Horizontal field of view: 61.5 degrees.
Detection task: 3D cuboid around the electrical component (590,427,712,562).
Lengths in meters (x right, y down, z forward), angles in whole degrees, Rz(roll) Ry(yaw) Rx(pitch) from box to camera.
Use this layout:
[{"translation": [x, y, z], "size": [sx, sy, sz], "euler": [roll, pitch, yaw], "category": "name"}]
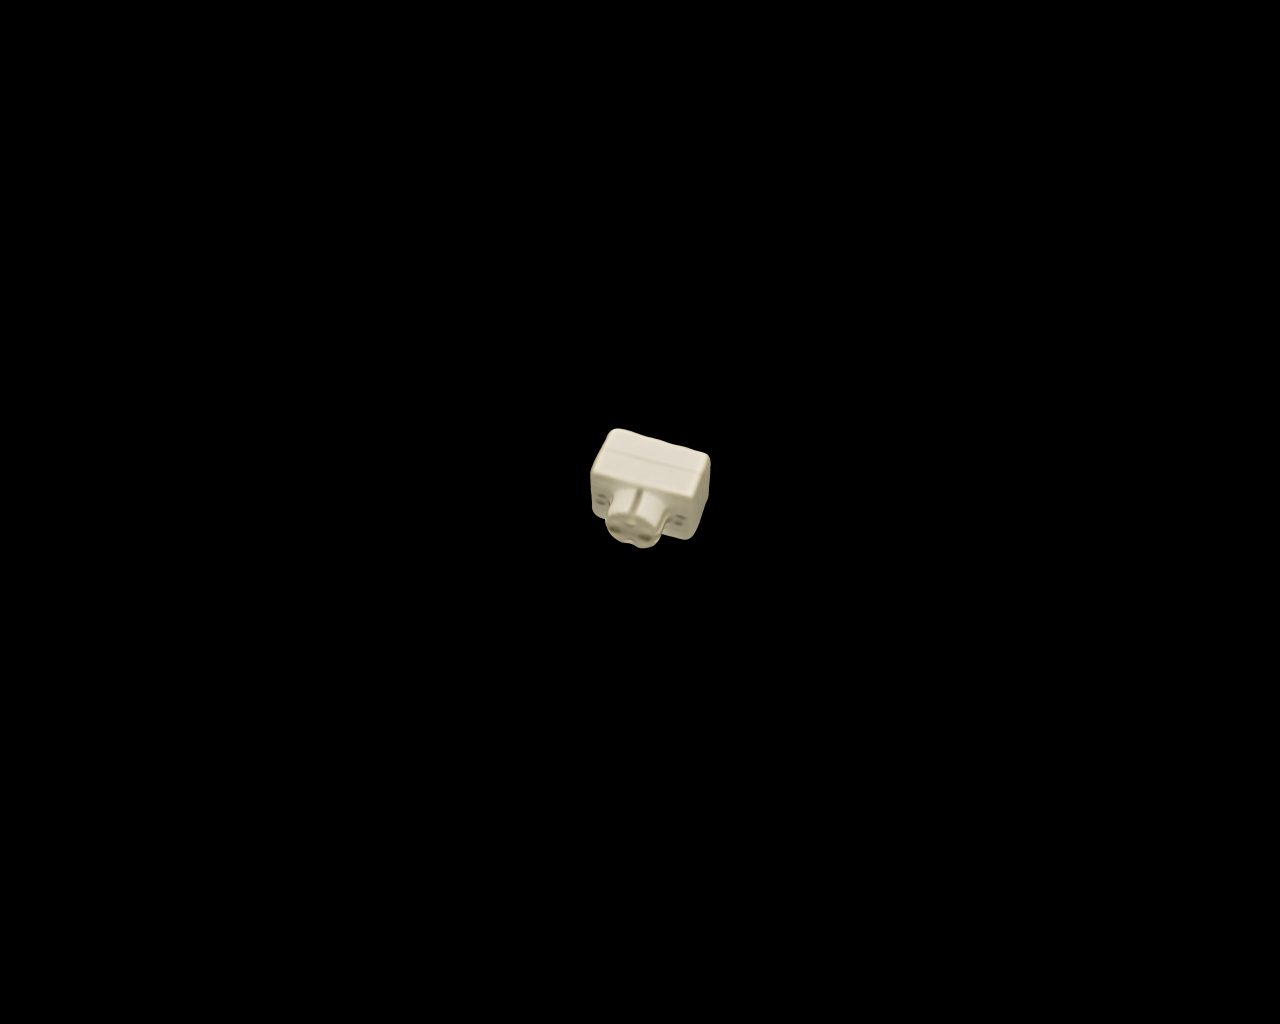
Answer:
[{"translation": [0.001, -0.003, 0.650], "size": [0.066, 0.077, 0.047], "euler": [15, -35, 11], "category": "electrical component"}]
